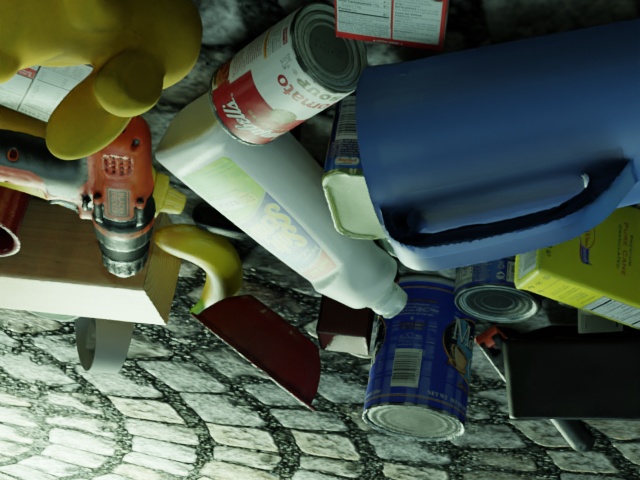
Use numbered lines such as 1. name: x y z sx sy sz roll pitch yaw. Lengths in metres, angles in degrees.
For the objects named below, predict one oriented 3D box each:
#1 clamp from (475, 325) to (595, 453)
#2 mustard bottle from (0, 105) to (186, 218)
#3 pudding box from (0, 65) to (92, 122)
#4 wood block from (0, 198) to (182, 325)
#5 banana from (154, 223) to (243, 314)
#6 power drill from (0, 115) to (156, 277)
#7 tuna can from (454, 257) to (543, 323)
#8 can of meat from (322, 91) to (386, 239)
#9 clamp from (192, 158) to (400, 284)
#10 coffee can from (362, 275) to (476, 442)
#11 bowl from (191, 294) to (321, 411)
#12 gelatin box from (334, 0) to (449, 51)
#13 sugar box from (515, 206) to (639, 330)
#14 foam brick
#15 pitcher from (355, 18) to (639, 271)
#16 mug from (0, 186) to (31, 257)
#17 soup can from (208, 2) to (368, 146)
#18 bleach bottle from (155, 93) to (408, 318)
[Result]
1. clamp: 0.232 0.153 1.134 0.171 0.120 0.039 32 115 -32
2. mustard bottle: -0.209 -0.062 0.931 0.191 0.058 0.096 20 144 -17
3. pudding box: -0.210 -0.133 0.819 0.090 0.039 0.114 20 154 -21
4. wood block: -0.253 0.019 1.070 0.206 0.090 0.091 5 153 10
5. banana: -0.113 0.027 1.066 0.037 0.069 0.198 48 166 24
6. power drill: -0.228 -0.039 0.872 0.187 0.057 0.184 5 139 -5
7. tuna can: 0.173 0.048 1.032 0.086 0.033 0.086 8 153 4
8. can of meat: 0.037 -0.059 0.819 0.057 0.084 0.102 4 152 13
9. clamp: -0.007 0.001 1.003 0.165 0.036 0.209 -13 142 38
10. coffee can: 0.103 0.120 1.078 0.103 0.140 0.103 8 153 4
11. bowl: -0.053 0.104 1.091 0.162 0.055 0.162 37 174 4
12. gelatin box: 0.047 -0.162 0.678 0.073 0.030 0.089 9 153 7
13. sugar box: 0.248 0.018 0.882 0.176 0.093 0.048 17 153 -14
14. foam brick: 0.029 0.070 1.080 0.051 0.078 0.053 5 154 10
15. pitcher: 0.151 -0.065 0.685 0.243 0.149 0.144 -10 175 21
16. mug: -0.318 -0.038 0.992 0.093 0.081 0.117 27 149 -29
17. soup can: -0.023 -0.115 0.752 0.068 0.068 0.102 28 147 -30
18. bleach bottle: -0.013 -0.019 0.876 0.250 0.068 0.103 42 146 -25
